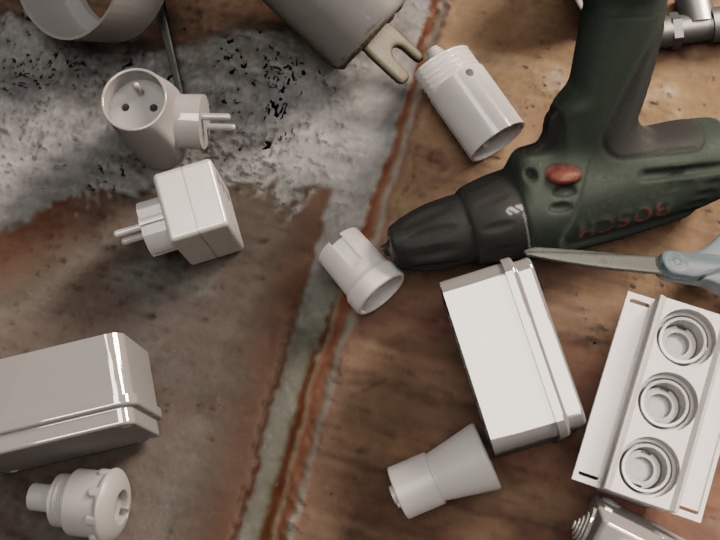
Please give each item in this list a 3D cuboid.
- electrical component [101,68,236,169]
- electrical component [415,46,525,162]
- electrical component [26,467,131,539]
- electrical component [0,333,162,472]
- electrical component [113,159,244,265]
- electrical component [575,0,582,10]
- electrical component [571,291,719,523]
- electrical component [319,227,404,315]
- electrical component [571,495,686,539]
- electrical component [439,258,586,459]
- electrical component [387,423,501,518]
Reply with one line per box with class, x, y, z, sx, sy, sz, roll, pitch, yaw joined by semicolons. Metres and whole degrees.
electrical component;-0.124;-0.100;0.723;0.079;0.077;0.043;1;77;4
electrical component;0.071;-0.119;0.732;0.043;0.043;0.081;-32;77;-4
electrical component;-0.181;0.148;0.686;0.062;0.048;0.048;4;77;11
electrical component;-0.190;0.086;0.683;0.113;0.078;0.057;-13;73;0
electrical component;-0.124;-0.032;0.712;0.077;0.065;0.047;-17;76;-1
electrical component;0.179;-0.223;0.725;0.099;0.099;0.064;-25;70;-2
electrical component;0.185;0.085;0.667;0.079;0.063;0.121;18;79;8
electrical component;0.000;0.000;0.711;0.040;0.040;0.046;-39;72;-6
electrical component;0.168;0.177;0.629;0.100;0.100;0.048;26;92;9
electrical component;0.094;0.056;0.672;0.057;0.078;0.113;-18;76;2
electrical component;0.050;0.129;0.677;0.065;0.044;0.044;-24;76;3
